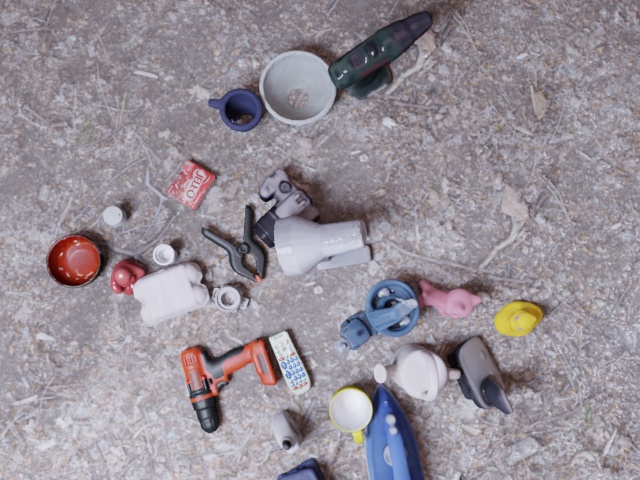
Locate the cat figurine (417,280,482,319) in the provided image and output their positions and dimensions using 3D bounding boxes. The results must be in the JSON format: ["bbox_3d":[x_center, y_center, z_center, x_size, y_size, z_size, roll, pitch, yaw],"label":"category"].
[{"bbox_3d":[0.273,0.130,1.227,0.128,0.117,0.067,17,85,-1],"label":"cat figurine"}]

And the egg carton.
[{"bbox_3d":[-0.317,0.112,1.221,0.150,0.069,0.107,-21,87,-4],"label":"egg carton"}]

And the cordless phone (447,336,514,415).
[{"bbox_3d":[0.344,0.283,1.185,0.094,0.185,0.147,-29,87,-5],"label":"cordless phone"}]

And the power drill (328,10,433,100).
[{"bbox_3d":[0.120,-0.381,1.214,0.229,0.208,0.075,-32,87,-5],"label":"power drill"}]

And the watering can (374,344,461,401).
[{"bbox_3d":[0.201,0.276,1.174,0.173,0.194,0.101,-20,86,-4],"label":"watering can"}]

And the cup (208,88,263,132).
[{"bbox_3d":[-0.181,-0.275,1.247,0.118,0.095,0.092,13,85,-2],"label":"cup"}]

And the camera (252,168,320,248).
[{"bbox_3d":[-0.089,-0.061,1.232,0.137,0.100,0.143,-43,89,-5],"label":"camera"}]

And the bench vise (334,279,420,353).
[{"bbox_3d":[0.130,0.169,1.165,0.121,0.219,0.207,36,85,1],"label":"bench vise"}]

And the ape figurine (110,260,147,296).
[{"bbox_3d":[-0.409,0.078,1.208,0.078,0.092,0.076,-14,86,-4],"label":"ape figurine"}]

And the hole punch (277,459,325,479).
[{"bbox_3d":[-0.033,0.532,1.192,0.101,0.091,0.109,-27,87,-5],"label":"hole punch"}]

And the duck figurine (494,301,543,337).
[{"bbox_3d":[0.442,0.174,1.249,0.104,0.086,0.077,-17,86,-4],"label":"duck figurine"}]

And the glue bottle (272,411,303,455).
[{"bbox_3d":[-0.066,0.399,1.160,0.037,0.173,0.078,-38,88,-5],"label":"glue bottle"}]

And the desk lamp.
[{"bbox_3d":[0.011,0.004,1.175,0.203,0.213,0.118,-10,86,-4],"label":"desk lamp"}]

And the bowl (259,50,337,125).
[{"bbox_3d":[-0.049,-0.327,1.268,0.167,0.074,0.167,0,85,-3],"label":"bowl"}]

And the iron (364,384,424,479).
[{"bbox_3d":[0.154,0.436,1.185,0.118,0.141,0.258,-10,86,-4],"label":"iron"}]
